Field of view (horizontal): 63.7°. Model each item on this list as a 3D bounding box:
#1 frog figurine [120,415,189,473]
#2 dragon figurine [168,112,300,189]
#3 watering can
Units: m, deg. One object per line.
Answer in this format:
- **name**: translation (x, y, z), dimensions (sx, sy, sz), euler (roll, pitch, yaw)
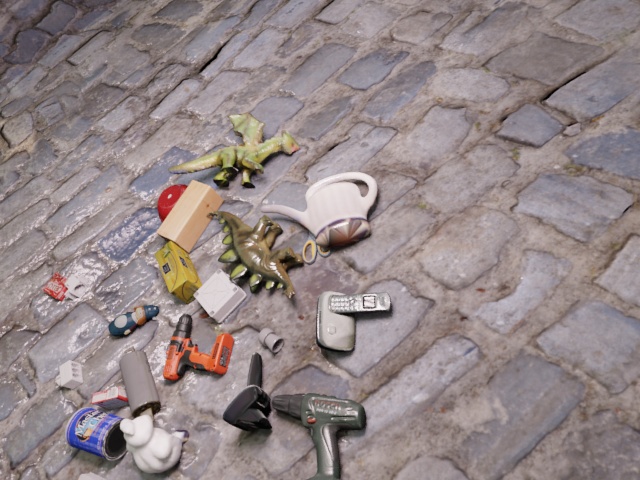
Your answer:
- **frog figurine**: translation (-0.414, 0.494, 1.245), dimensions (0.137, 0.125, 0.156), euler (4, -26, 26)
- **dragon figurine**: translation (-0.273, -0.303, 1.672), dimensions (0.410, 0.247, 0.120), euler (7, -23, 4)
- **watering can**: translation (0.004, -0.073, 1.444), dimensions (0.347, 0.229, 0.102), euler (-20, -37, 9)
